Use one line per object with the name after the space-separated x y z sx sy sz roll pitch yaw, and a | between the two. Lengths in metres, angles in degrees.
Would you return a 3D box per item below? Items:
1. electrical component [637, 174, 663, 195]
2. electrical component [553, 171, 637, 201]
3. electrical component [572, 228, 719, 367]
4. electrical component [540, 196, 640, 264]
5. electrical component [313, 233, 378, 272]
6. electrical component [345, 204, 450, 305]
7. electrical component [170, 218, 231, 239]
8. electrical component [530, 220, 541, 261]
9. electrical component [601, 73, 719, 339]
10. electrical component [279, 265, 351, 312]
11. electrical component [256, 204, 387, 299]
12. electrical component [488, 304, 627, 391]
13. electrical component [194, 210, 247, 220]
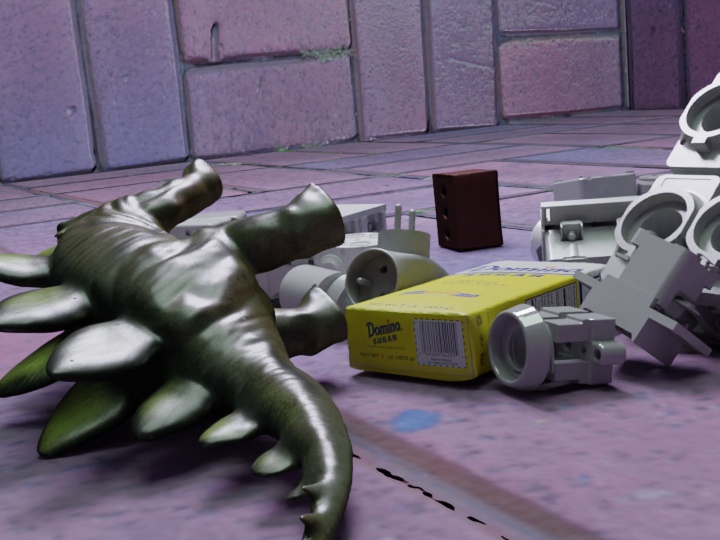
0.305 -0.068 1.091 0.045 0.055 0.045 -5 10 1 | electrical component
0.243 -0.067 1.122 0.062 0.061 0.096 -7 2 -10 | electrical component
0.169 0.013 0.621 0.042 0.063 0.081 30 3 -40 | electrical component
0.197 -0.013 0.794 0.121 0.078 0.063 -4 39 8 | electrical component
0.000 0.000 0.870 0.080 0.051 0.080 -5 10 1 | electrical component
0.030 -0.005 0.745 0.043 0.079 0.077 -2 -10 34 | electrical component
-0.148 -0.007 0.940 0.047 0.065 0.077 -1 11 23 | electrical component
0.186 -0.021 0.931 0.044 0.044 0.065 -13 17 -37 | electrical component
0.246 -0.049 0.692 0.105 0.060 0.186 8 58 52 | electrical component
-0.021 0.022 0.779 0.043 0.043 0.081 -11 13 -31 | electrical component
-0.048 -0.017 0.960 0.089 0.061 0.150 1 12 31 | electrical component
0.106 0.043 0.602 0.055 0.048 0.066 -1 8 -25 | electrical component
-0.155 -0.022 1.036 0.096 0.061 0.061 -4 10 3 | electrical component
